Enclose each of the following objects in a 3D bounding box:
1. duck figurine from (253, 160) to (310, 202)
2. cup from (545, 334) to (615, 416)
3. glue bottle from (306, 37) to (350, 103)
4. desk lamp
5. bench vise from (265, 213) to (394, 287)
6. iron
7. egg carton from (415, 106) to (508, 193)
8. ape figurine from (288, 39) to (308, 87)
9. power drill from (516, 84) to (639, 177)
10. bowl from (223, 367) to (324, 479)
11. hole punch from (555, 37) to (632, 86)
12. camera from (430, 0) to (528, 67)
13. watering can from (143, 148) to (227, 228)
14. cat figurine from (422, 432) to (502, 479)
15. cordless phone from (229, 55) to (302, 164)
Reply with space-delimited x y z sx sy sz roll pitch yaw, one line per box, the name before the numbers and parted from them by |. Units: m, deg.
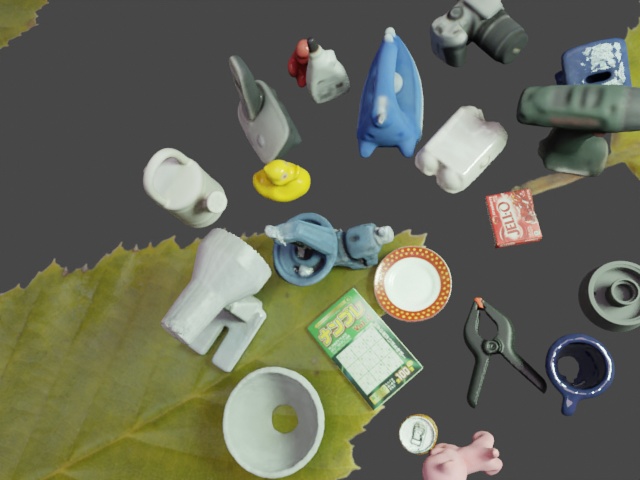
duck figurine | -0.076 -0.115 1.033 0.104 0.086 0.077 -1 75 12
cup | 0.372 0.202 0.846 0.091 0.095 0.118 15 79 16
glue bottle | 0.004 -0.308 1.023 0.078 0.173 0.037 -20 72 6
desk lamp | -0.160 0.102 0.924 0.117 0.214 0.203 29 83 18
bench vise | 0.003 -0.007 0.915 0.207 0.220 0.121 -28 71 3
iron | 0.120 -0.280 1.007 0.118 0.142 0.258 1 75 13
egg carton | 0.243 -0.155 0.985 0.107 0.069 0.150 41 86 19
ape figurine | -0.025 -0.343 1.082 0.077 0.092 0.076 10 77 15
power drill | 0.417 -0.173 0.879 0.229 0.209 0.076 11 78 15
bowl | -0.067 0.292 0.925 0.167 0.075 0.167 -3 74 11
hole punch | 0.462 -0.271 0.959 0.108 0.091 0.101 -13 73 9
camera | 0.289 -0.373 1.018 0.143 0.101 0.136 -40 71 -1
watering can | -0.239 -0.095 1.005 0.172 0.194 0.101 3 76 13
cat figurine | 0.202 0.329 0.835 0.127 0.118 0.067 -22 71 6
cordless phone | -0.111 -0.232 1.020 0.094 0.185 0.147 -33 71 2
